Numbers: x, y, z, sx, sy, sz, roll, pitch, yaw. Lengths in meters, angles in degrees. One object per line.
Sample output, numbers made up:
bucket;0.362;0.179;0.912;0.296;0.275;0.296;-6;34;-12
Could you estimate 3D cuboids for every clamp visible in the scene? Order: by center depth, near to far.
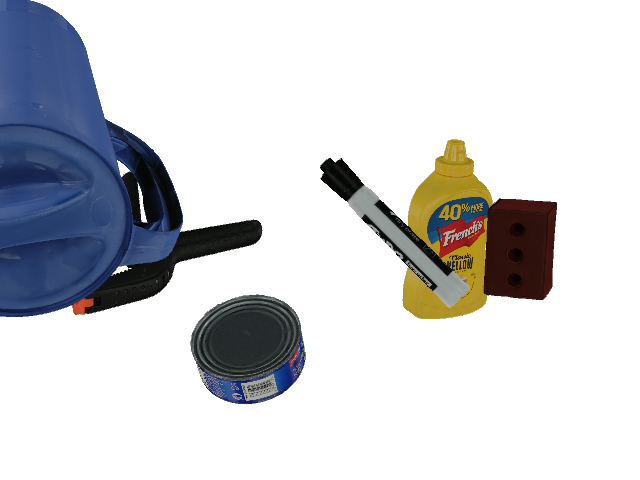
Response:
clamp;-0.179;0.002;1.032;0.165;0.036;0.209;25;39;23

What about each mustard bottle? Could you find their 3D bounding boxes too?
mustard bottle;0.140;-0.014;1.149;0.096;0.192;0.058;-8;22;-24

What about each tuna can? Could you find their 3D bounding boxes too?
tuna can;-0.055;0.084;0.823;0.086;0.034;0.086;-6;43;5

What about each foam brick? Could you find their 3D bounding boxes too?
foam brick;0.171;0.007;0.913;0.053;0.078;0.051;5;15;20

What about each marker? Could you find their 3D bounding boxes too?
marker;0.045;-0.007;0.671;0.020;0.121;0.020;-44;-4;-4

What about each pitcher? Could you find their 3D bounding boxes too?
pitcher;-0.193;-0.067;0.716;0.145;0.149;0.243;-26;36;2
